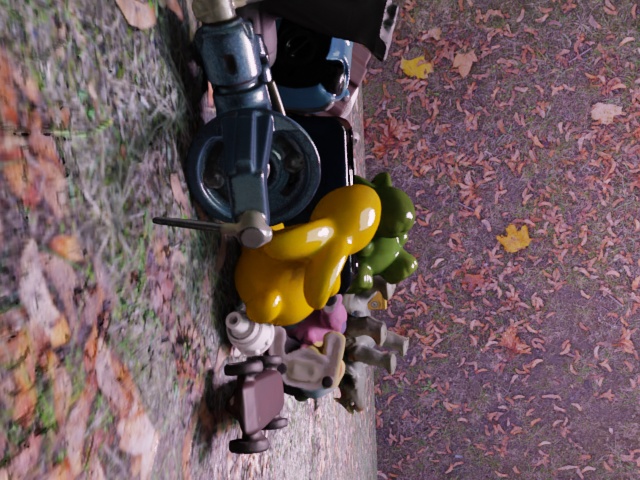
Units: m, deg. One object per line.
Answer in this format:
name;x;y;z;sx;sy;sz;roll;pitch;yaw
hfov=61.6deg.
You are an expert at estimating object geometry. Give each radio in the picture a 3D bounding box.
radio;-0.021;-0.044;0.684;0.073;0.131;0.229;-51;138;-72

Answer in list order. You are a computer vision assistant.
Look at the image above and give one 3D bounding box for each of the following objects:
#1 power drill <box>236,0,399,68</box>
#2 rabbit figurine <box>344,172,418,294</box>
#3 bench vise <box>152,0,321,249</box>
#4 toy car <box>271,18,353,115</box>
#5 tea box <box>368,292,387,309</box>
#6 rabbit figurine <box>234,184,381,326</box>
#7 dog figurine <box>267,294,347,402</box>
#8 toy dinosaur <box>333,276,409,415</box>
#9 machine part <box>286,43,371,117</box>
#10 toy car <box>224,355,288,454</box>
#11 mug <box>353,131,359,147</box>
power drill;-0.022;-0.250;0.496;0.231;0.207;0.086;96;3;-53
rabbit figurine;0.087;-0.024;0.757;0.170;0.121;0.159;117;-35;-59
bench vise;-0.061;-0.088;0.460;0.241;0.129;0.223;-99;-170;-55
toy car;-0.012;-0.219;0.649;0.103;0.109;0.161;41;57;-77
tea box;0.087;0.055;1.092;0.068;0.098;0.169;-72;160;-62
rabbit figurine;-0.012;0.005;0.567;0.122;0.173;0.162;51;17;-1
dog figurine;-0.009;0.147;0.825;0.219;0.109;0.191;67;23;-73
toy dinosaur;0.052;0.154;1.005;0.131;0.192;0.404;-59;144;-44
machine part;0.008;-0.230;0.824;0.179;0.056;0.179;-49;-159;27
toy car;-0.071;0.173;0.585;0.202;0.053;0.089;59;27;-80
mug;0.020;-0.202;1.082;0.107;0.110;0.080;118;-33;-80
